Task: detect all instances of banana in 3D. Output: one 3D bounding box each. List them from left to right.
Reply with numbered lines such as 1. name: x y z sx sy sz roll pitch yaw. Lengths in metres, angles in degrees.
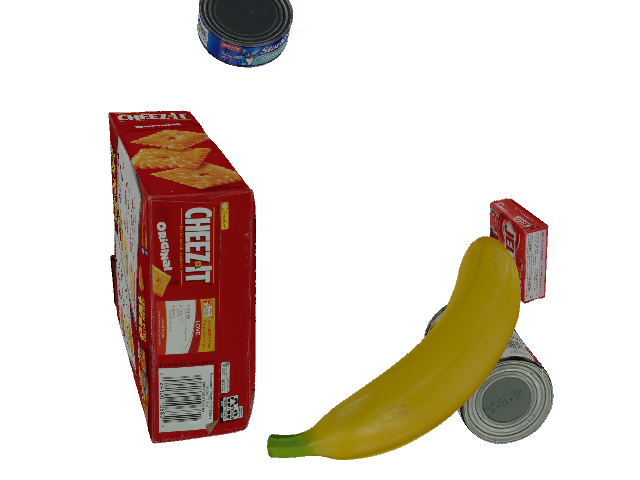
1. banana: 0.059 0.054 0.549 0.070 0.037 0.197 22 43 34

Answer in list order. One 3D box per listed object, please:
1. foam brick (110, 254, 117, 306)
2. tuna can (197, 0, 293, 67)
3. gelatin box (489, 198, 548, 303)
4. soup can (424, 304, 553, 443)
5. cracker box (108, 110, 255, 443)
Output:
1. foam brick: -0.151 0.036 1.006 0.078 0.051 0.053 -15 25 -30
2. tuna can: -0.070 -0.200 0.976 0.086 0.086 0.034 0 -32 -11
3. gelatin box: 0.207 0.010 1.124 0.030 0.089 0.073 -14 30 -16
4. soup can: 0.120 0.092 0.771 0.068 0.068 0.102 0 20 -9
5. cracker box: -0.099 0.013 0.733 0.072 0.164 0.214 -4 20 -15
